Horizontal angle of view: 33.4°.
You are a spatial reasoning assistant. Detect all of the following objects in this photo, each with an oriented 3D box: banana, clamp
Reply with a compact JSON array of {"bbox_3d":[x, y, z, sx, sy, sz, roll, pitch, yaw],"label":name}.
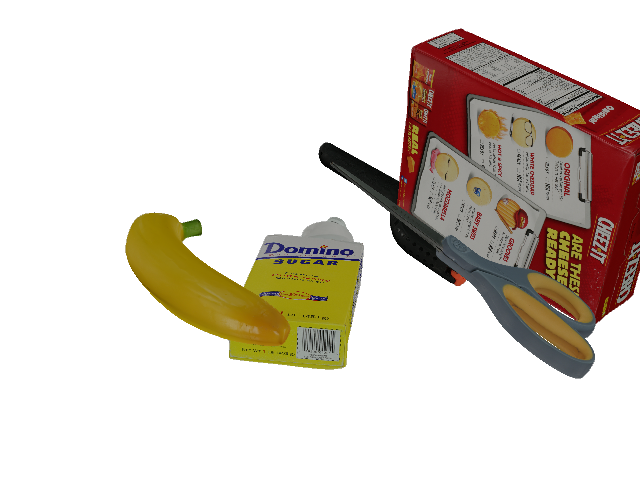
[{"bbox_3d":[-0.083,0.017,0.679,0.069,0.037,0.198,-8,24,-20],"label":"banana"},{"bbox_3d":[0.097,-0.042,1.130,0.164,0.210,0.036,-7,-35,-16],"label":"clamp"}]

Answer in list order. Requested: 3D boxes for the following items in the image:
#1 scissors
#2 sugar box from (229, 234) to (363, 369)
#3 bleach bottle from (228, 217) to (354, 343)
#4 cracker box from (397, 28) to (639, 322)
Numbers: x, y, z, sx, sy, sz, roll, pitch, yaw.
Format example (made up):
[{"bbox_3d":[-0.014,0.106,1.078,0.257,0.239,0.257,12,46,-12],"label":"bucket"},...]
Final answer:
[{"bbox_3d":[0.100,0.010,0.679,0.202,0.016,0.096,45,30,22],"label":"scissors"},{"bbox_3d":[-0.016,0.046,0.900,0.093,0.048,0.176,5,24,4],"label":"sugar box"},{"bbox_3d":[-0.024,0.044,1.286,0.103,0.068,0.250,5,32,16],"label":"bleach bottle"},{"bbox_3d":[0.165,-0.056,0.862,0.072,0.164,0.214,-29,47,-34],"label":"cracker box"}]
